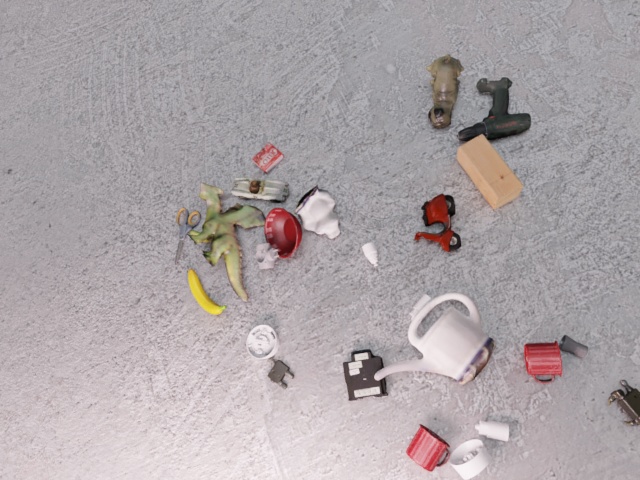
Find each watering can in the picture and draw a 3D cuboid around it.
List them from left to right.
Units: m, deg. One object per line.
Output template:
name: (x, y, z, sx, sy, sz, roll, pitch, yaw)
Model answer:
watering can: (0.330, 0.306, 1.411, 0.226, 0.102, 0.350, 39, 77, 20)

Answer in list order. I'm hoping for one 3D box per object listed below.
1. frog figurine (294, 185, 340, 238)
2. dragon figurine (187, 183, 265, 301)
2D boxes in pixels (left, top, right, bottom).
frog figurine: (0.005, -0.083, 1.648, 0.158, 0.122, 0.139, 42, 71, -14)
dragon figurine: (-0.282, -0.022, 1.674, 0.245, 0.120, 0.414, -39, 76, -13)
